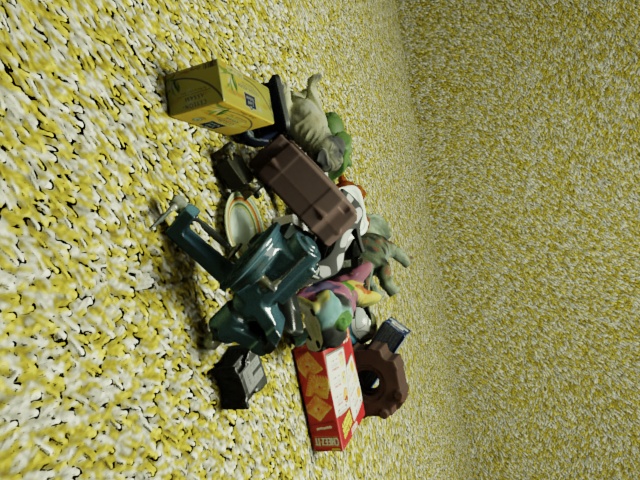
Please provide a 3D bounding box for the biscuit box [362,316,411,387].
[{"bbox_3d":[0.131,0.278,1.258,0.202,0.063,0.059,-59,161,17],"label":"biscuit box"}]

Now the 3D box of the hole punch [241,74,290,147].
[{"bbox_3d":[-0.116,-0.234,0.995,0.116,0.092,0.142,155,-81,-75],"label":"hole punch"}]

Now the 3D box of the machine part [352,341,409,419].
[{"bbox_3d":[0.110,0.314,1.205,0.056,0.179,0.179,-13,93,-66],"label":"machine part"}]

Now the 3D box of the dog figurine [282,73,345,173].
[{"bbox_3d":[-0.029,-0.217,1.096,0.172,0.121,0.190,178,-108,-82],"label":"dog figurine"}]

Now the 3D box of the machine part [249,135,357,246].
[{"bbox_3d":[-0.024,-0.087,0.975,0.201,0.087,0.201,47,3,4],"label":"machine part"}]

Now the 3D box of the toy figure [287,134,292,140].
[{"bbox_3d":[-0.037,-0.188,1.197,0.064,0.058,0.154,-13,97,-41],"label":"toy figure"}]

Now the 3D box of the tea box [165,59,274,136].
[{"bbox_3d":[-0.154,-0.220,0.852,0.169,0.098,0.068,-4,84,-68],"label":"tea box"}]

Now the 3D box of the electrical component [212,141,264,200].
[{"bbox_3d":[-0.133,-0.113,0.898,0.102,0.045,0.078,57,20,-2],"label":"electrical component"}]

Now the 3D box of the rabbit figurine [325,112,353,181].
[{"bbox_3d":[0.034,-0.234,1.318,0.158,0.121,0.170,66,25,-48],"label":"rabbit figurine"}]

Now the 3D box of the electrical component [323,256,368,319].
[{"bbox_3d":[0.046,0.111,1.200,0.058,0.115,0.134,42,45,-53],"label":"electrical component"}]

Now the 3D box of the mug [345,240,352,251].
[{"bbox_3d":[0.025,-0.006,1.253,0.109,0.081,0.107,66,32,-31],"label":"mug"}]

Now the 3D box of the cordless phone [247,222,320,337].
[{"bbox_3d":[-0.043,0.075,0.908,0.146,0.089,0.184,30,41,-65],"label":"cordless phone"}]

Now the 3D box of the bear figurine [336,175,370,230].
[{"bbox_3d":[0.078,-0.099,1.367,0.196,0.132,0.120,-42,124,-59],"label":"bear figurine"}]

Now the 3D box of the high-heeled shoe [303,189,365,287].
[{"bbox_3d":[-0.002,-0.003,1.082,0.249,0.086,0.145,-27,98,-33],"label":"high-heeled shoe"}]

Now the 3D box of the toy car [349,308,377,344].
[{"bbox_3d":[0.083,0.196,1.276,0.161,0.103,0.109,53,33,-54],"label":"toy car"}]

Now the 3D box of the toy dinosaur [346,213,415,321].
[{"bbox_3d":[0.124,0.045,1.346,0.192,0.131,0.405,45,21,0],"label":"toy dinosaur"}]

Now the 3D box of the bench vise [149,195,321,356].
[{"bbox_3d":[-0.127,0.040,0.750,0.240,0.223,0.129,43,26,-10],"label":"bench vise"}]

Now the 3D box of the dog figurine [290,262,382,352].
[{"bbox_3d":[0.044,0.120,1.047,0.219,0.192,0.108,-25,100,-30],"label":"dog figurine"}]

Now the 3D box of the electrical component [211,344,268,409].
[{"bbox_3d":[-0.116,0.200,0.832,0.119,0.048,0.074,-39,118,-65],"label":"electrical component"}]
